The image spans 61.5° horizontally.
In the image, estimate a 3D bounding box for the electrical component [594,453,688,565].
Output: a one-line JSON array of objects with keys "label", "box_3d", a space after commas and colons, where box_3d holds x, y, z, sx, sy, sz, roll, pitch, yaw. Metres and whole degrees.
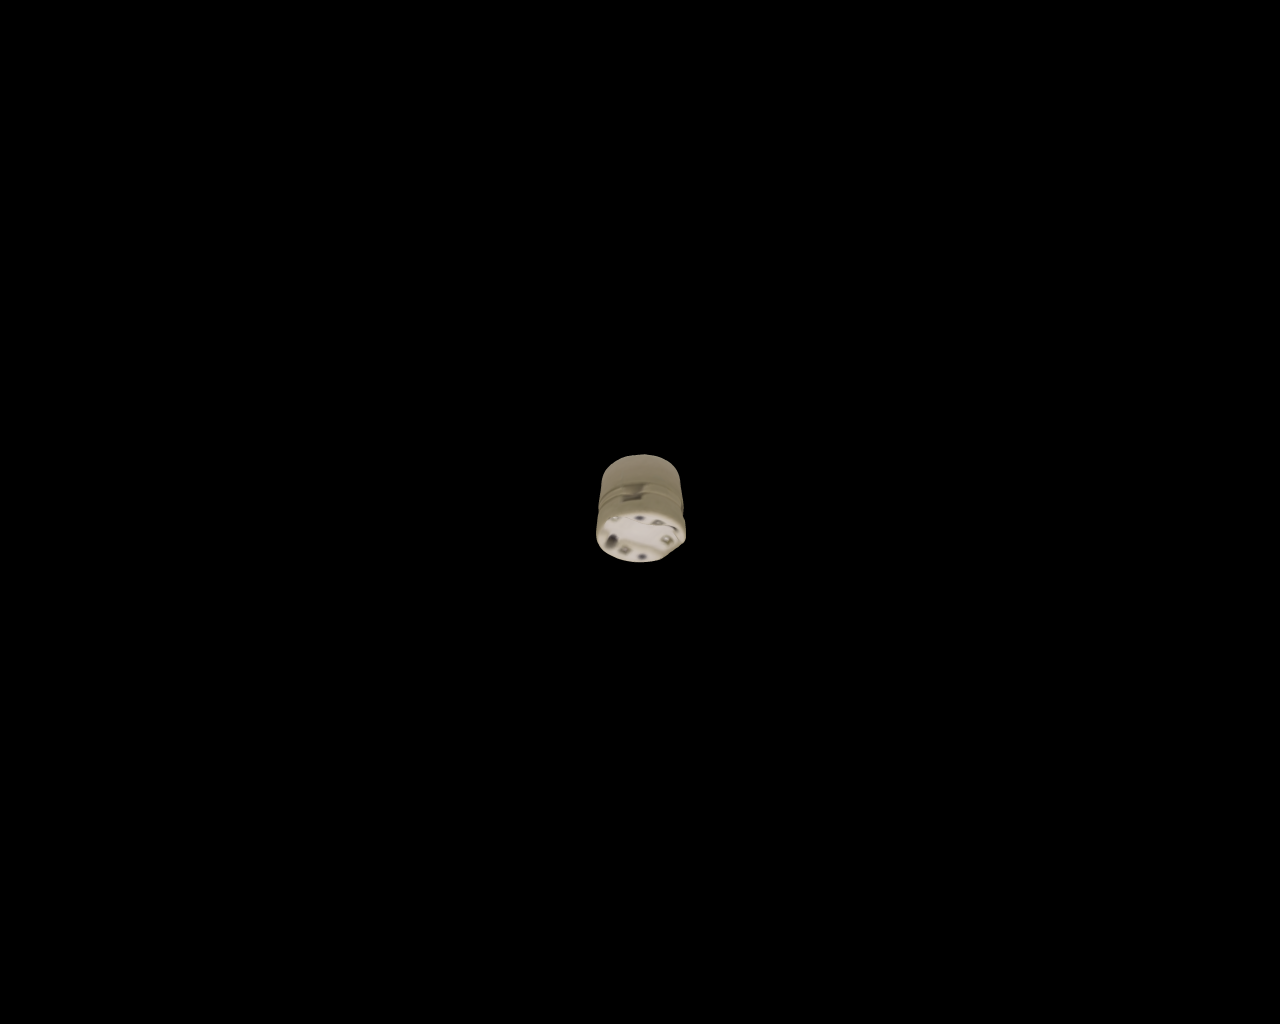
[{"label": "electrical component", "box_3d": [0.001, -0.003, 0.650, 0.055, 0.047, 0.055, 0, -37, 0]}]
